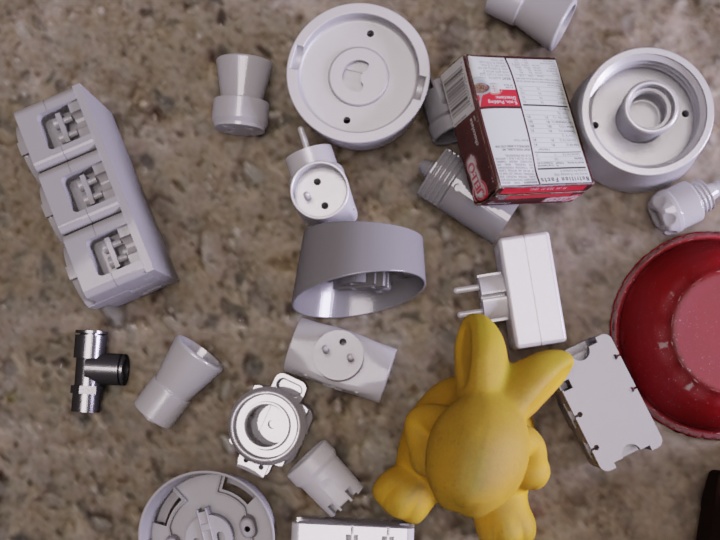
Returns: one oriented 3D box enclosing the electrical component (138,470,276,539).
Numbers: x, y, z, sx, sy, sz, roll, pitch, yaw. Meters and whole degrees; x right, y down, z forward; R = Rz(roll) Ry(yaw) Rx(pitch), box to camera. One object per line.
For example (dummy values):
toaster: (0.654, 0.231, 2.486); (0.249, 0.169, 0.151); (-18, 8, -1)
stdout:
electrical component: (-0.111, 0.197, 0.800); (0.099, 0.064, 0.099); (0, 84, 3)

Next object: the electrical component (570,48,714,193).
electrical component: (0.216, -0.117, 0.821); (0.108, 0.060, 0.108); (0, 84, 3)

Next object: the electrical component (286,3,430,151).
electrical component: (0.000, -0.144, 0.834); (0.108, 0.060, 0.108); (0, 84, 3)

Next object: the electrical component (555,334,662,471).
electrical component: (0.178, 0.098, 0.802); (0.050, 0.055, 0.089); (-26, 83, 0)

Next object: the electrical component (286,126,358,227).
electrical component: (-0.033, -0.070, 0.819); (0.043, 0.077, 0.079); (-18, 83, 0)

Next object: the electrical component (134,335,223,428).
electrical component: (-0.142, 0.088, 0.826); (0.044, 0.044, 0.065); (37, 91, 6)

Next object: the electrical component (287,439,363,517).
electrical component: (-0.026, 0.158, 0.814); (0.040, 0.040, 0.046); (-43, 89, -2)

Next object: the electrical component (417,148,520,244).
electrical component: (0.080, -0.060, 0.830); (0.081, 0.043, 0.043); (34, 86, 5)

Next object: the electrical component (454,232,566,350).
electrical component: (0.110, 0.020, 0.818); (0.076, 0.047, 0.083); (-9, 84, 2)

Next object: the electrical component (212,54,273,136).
electrical component: (-0.093, -0.137, 0.845); (0.045, 0.045, 0.055); (4, 84, 3)

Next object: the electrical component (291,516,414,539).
electrical component: (-0.005, 0.216, 0.800); (0.089, 0.050, 0.055); (2, 84, 3)

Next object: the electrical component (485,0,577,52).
electrical component: (0.132, -0.206, 0.845); (0.065, 0.044, 0.044); (29, 86, 10)

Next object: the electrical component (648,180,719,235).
electrical component: (0.255, -0.053, 0.826); (0.061, 0.035, 0.035); (-25, 83, -3)

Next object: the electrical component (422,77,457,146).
electrical component: (0.068, -0.126, 0.840); (0.040, 0.040, 0.046); (-19, 77, 0)

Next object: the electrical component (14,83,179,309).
electrical component: (-0.202, -0.052, 0.818); (0.062, 0.089, 0.150); (-23, 83, 0)

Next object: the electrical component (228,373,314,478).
electrical component: (-0.068, 0.117, 0.811); (0.058, 0.057, 0.078); (24, 85, 5)

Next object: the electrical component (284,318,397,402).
electrical component: (-0.015, 0.065, 0.802); (0.077, 0.079, 0.043); (18, 81, 4)

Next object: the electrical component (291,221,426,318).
electrical component: (0.000, 0.000, 0.802); (0.099, 0.099, 0.064); (2, 78, 3)
